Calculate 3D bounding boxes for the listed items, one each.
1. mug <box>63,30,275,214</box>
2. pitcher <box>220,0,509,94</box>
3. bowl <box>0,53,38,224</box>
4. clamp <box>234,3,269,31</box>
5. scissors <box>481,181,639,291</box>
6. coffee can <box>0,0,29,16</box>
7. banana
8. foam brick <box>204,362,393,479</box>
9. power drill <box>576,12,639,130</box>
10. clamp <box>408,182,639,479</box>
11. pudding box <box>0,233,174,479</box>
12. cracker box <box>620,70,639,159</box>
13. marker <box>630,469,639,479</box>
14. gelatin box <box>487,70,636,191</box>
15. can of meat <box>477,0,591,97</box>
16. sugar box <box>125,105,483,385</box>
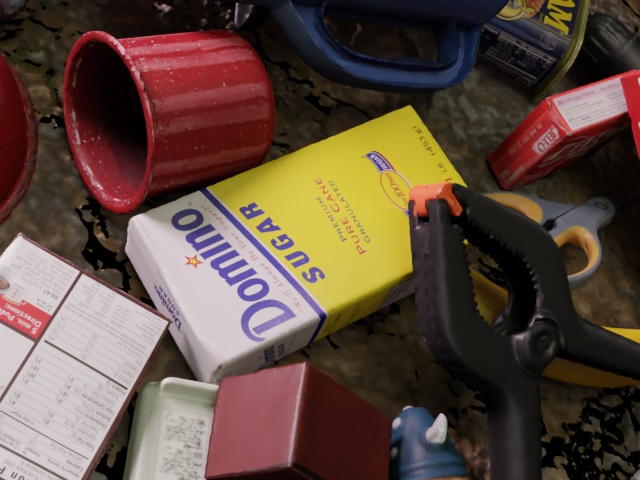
[{"bbox_3d":[-0.085,-0.072,0.570,0.081,0.093,0.117,-15,34,-37],"label":"mug"},{"bbox_3d":[0.005,-0.179,0.611,0.242,0.145,0.149,-7,45,-42],"label":"pitcher"},{"bbox_3d":[-0.214,-0.070,0.519,0.162,0.055,0.162,12,59,-20],"label":"bowl"},{"bbox_3d":[-0.053,-0.223,0.686,0.120,0.039,0.171,44,48,-22],"label":"clamp"},{"bbox_3d":[0.160,-0.024,0.692,0.096,0.016,0.201,28,36,16],"label":"scissors"},{"bbox_3d":[-0.205,-0.199,0.566,0.140,0.103,0.102,29,54,-8],"label":"coffee can"},{"bbox_3d":[0.130,0.048,0.628,0.197,0.037,0.069,26,55,-10],"label":"banana"},{"bbox_3d":[-0.009,0.098,0.505,0.078,0.053,0.051,40,47,-43],"label":"foam brick"},{"bbox_3d":[0.285,-0.126,0.789,0.184,0.057,0.187,47,57,0],"label":"power drill"},{"bbox_3d":[0.103,0.064,0.557,0.210,0.036,0.164,50,65,-20],"label":"clamp"},{"bbox_3d":[-0.132,0.064,0.493,0.090,0.039,0.113,31,56,-7],"label":"pudding box"},{"bbox_3d":[0.293,-0.024,0.675,0.163,0.072,0.214,-19,96,-29],"label":"cracker box"},{"bbox_3d":[0.206,0.131,0.628,0.120,0.020,0.020,-27,77,-34],"label":"marker"},{"bbox_3d":[0.161,-0.070,0.686,0.089,0.073,0.030,-21,75,-33],"label":"gelatin box"},{"bbox_3d":[0.135,-0.162,0.737,0.084,0.058,0.102,26,55,-8],"label":"can of meat"},{"bbox_3d":[-0.004,0.001,0.567,0.176,0.048,0.093,-24,71,-26],"label":"sugar box"}]
